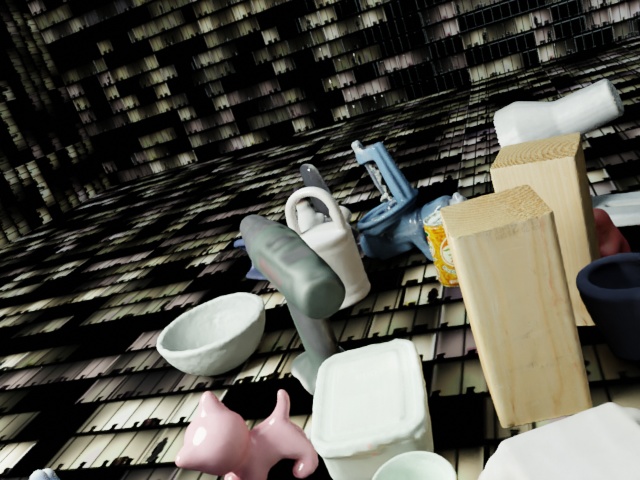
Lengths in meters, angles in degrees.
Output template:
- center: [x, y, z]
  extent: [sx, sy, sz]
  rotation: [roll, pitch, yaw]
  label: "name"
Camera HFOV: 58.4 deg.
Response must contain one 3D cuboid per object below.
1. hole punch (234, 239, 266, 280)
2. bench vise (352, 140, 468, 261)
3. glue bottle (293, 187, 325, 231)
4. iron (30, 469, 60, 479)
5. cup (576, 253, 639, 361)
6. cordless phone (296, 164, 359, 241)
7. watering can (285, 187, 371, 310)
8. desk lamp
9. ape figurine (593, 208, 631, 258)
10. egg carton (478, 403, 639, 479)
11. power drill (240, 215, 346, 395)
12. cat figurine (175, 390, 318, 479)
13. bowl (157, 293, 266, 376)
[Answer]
- center: [-0.101, 0.021, 1.136]
  extent: [0.108, 0.091, 0.101]
  rotation: [0, 26, 43]
  label: "hole punch"
- center: [0.144, -0.076, 0.965]
  extent: [0.207, 0.220, 0.121]
  rotation: [-12, 20, 21]
  label: "bench vise"
- center: [-0.013, -0.014, 1.019]
  extent: [0.078, 0.173, 0.037]
  rotation: [-28, 21, -23]
  label: "glue bottle"
- center: [-0.213, 0.266, 0.481]
  extent: [0.119, 0.142, 0.257]
  rotation: [-27, 20, -21]
  label: "iron"
- center: [0.328, 0.069, 0.579]
  extent: [0.117, 0.095, 0.092]
  rotation: [-14, 20, 15]
  label: "cup"
- center: [-0.008, -0.071, 1.154]
  extent: [0.094, 0.185, 0.147]
  rotation: [-29, 21, -26]
  label: "cordless phone"
- center: [0.006, 0.004, 0.918]
  extent: [0.101, 0.194, 0.173]
  rotation: [-16, 19, 8]
  label: "watering can"
- center: [0.390, -0.128, 0.882]
  extent: [0.202, 0.214, 0.118]
  rotation: [-6, 23, 33]
  label: "desk lamp"
- center: [0.358, 0.002, 0.739]
  extent: [0.076, 0.092, 0.078]
  rotation: [-16, 19, 8]
  label: "ape figurine"
- center: [0.200, 0.184, 0.421]
  extent: [0.150, 0.069, 0.107]
  rotation: [-20, 19, -2]
  label: "egg carton"
- center: [-0.027, 0.078, 0.720]
  extent: [0.076, 0.209, 0.229]
  rotation: [-26, 20, -19]
  label: "power drill"
- center: [-0.078, 0.199, 0.574]
  extent: [0.128, 0.118, 0.067]
  rotation: [-26, 20, -18]
  label: "cat figurine"
- center: [-0.149, 0.150, 0.848]
  extent: [0.167, 0.075, 0.167]
  rotation: [-17, 19, 6]
  label: "bowl"
